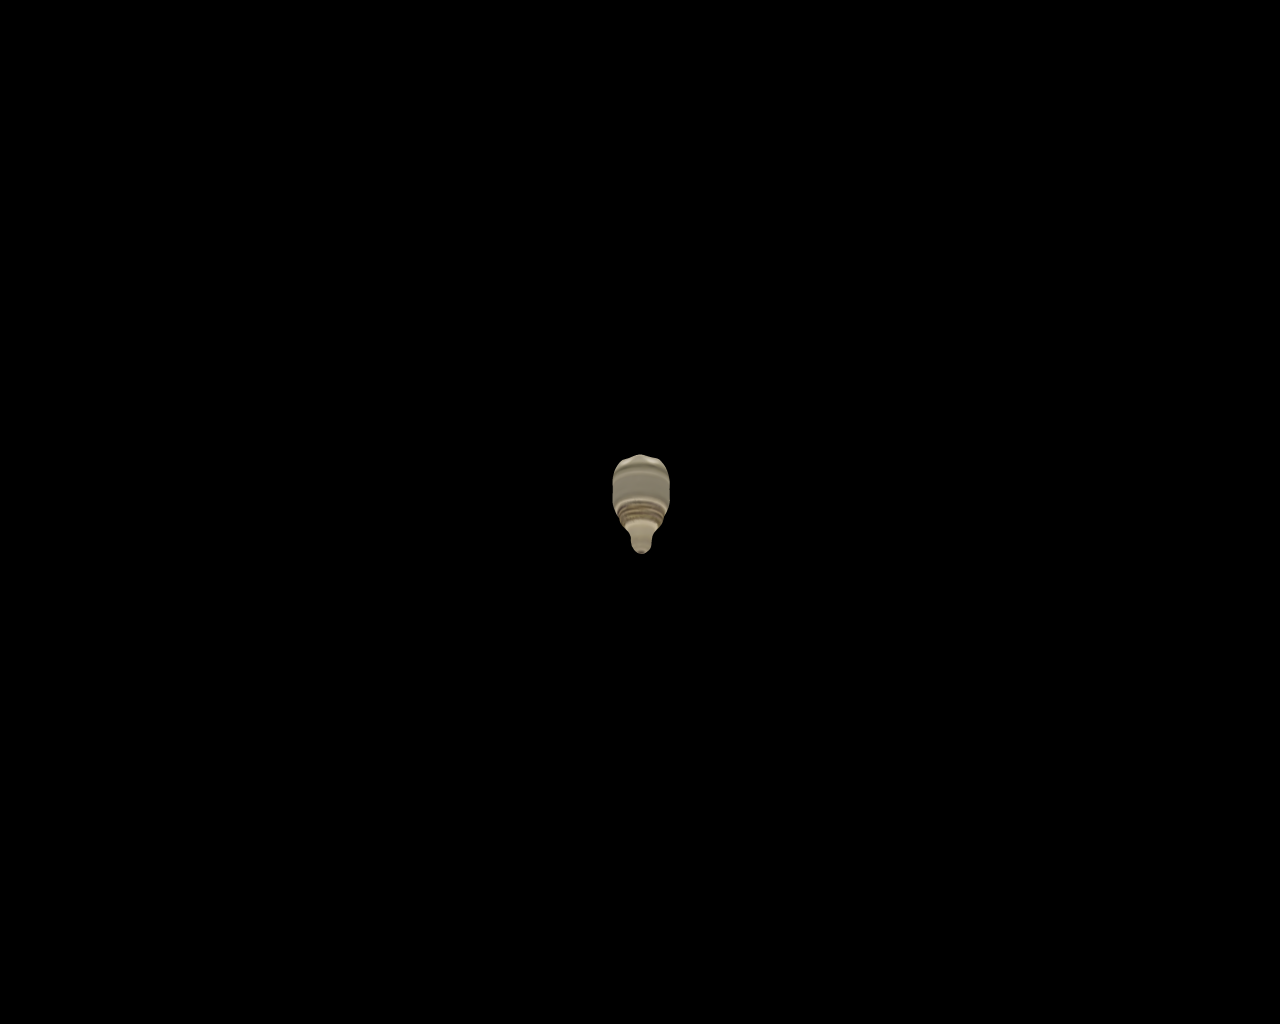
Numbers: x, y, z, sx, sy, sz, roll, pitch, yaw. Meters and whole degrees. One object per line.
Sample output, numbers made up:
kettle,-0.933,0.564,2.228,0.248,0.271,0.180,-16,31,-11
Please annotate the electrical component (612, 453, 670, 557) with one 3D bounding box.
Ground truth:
electrical component,0.001,-0.003,0.650,0.035,0.061,0.035,0,-27,0
